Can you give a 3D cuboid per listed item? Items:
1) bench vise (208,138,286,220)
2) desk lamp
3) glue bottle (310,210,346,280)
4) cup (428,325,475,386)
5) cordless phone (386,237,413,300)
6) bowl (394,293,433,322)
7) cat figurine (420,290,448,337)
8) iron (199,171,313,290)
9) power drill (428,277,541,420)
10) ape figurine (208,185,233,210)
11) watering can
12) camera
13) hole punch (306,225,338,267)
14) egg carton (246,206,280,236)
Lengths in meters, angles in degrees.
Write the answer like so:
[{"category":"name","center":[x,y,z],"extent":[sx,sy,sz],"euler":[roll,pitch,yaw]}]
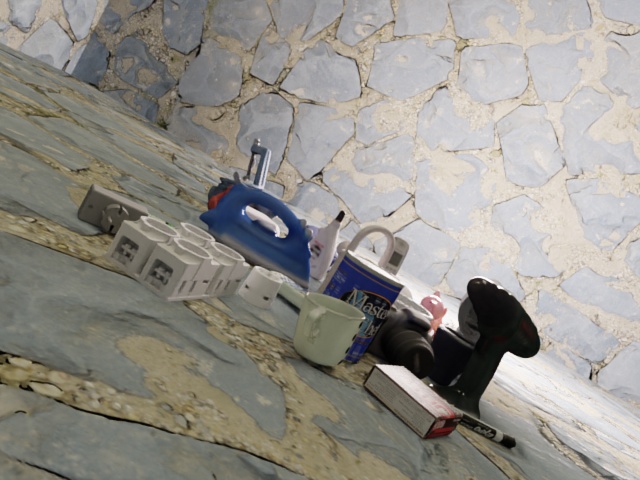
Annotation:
[{"category":"bench vise","center":[-0.168,-0.147,1.533],"extent":[0.207,0.219,0.121],"euler":[29,6,-8]},{"category":"desk lamp","center":[0.313,0.178,1.165],"extent":[0.118,0.213,0.203],"euler":[31,6,6]},{"category":"glue bottle","center":[0.012,0.005,1.360],"extent":[0.077,0.173,0.037],"euler":[34,7,34]},{"category":"cup","center":[0.242,0.221,1.027],"extent":[0.117,0.095,0.092],"euler":[34,7,34]},{"category":"cordless phone","center":[0.188,0.095,1.402],"extent":[0.148,0.185,0.094],"euler":[27,6,-27]},{"category":"bowl","center":[0.163,0.159,1.274],"extent":[0.167,0.074,0.167],"euler":[30,6,-3]},{"category":"cat figurine","center":[0.283,0.185,1.442],"extent":[0.067,0.117,0.128],"euler":[35,7,40]},{"category":"iron","center":[-0.103,-0.020,1.151],"extent":[0.258,0.141,0.118],"euler":[29,6,-7]},{"category":"power drill","center":[0.258,0.178,0.910],"extent":[0.231,0.208,0.075],"euler":[25,7,-42]},{"category":"ape figurine","center":[-0.229,-0.093,1.406],"extent":[0.078,0.092,0.076],"euler":[29,6,-8]},{"category":"watering can","center":[0.071,0.054,1.117],"extent":[0.172,0.194,0.101],"euler":[35,7,41]},{"category":"camera","center":[0.131,0.163,0.944],"extent":[0.143,0.101,0.136],"euler":[29,6,-12]},{"category":"hole punch","center":[-0.002,0.023,1.546],"extent":[0.109,0.091,0.100],"euler":[25,8,-43]},{"category":"egg carton","center":[-0.168,-0.037,1.336],"extent":[0.151,0.069,0.107],"euler":[26,7,-34]}]
